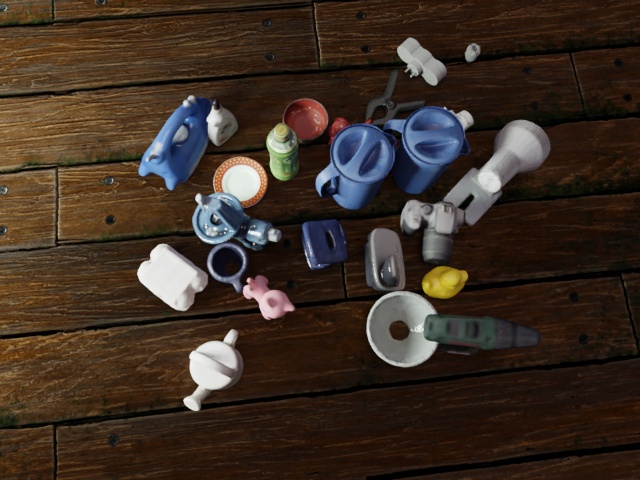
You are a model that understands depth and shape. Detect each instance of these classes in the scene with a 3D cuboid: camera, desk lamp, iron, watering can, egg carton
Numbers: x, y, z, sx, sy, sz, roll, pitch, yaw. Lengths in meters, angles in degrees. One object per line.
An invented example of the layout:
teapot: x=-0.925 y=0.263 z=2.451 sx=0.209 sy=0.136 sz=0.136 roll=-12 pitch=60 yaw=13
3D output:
camera: x=0.263 y=-0.018 z=1.335 sx=0.143 sy=0.101 sz=0.137 roll=8 pitch=76 yaw=0
desk lamp: x=0.406 y=-0.153 z=1.316 sx=0.118 sy=0.213 sz=0.203 roll=42 pitch=78 yaw=8
iron: x=-0.331 y=-0.257 z=1.347 sx=0.118 sy=0.141 sz=0.258 roll=25 pitch=77 yaw=4
watering can: x=-0.221 y=0.270 z=1.196 sx=0.101 sy=0.194 sz=0.173 roll=6 pitch=76 yaw=-1
egg carton: x=-0.334 y=0.085 z=1.301 sx=0.150 sy=0.069 sz=0.107 roll=35 pitch=77 yaw=6

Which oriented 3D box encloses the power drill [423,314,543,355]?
power drill: x=0.328 y=0.202 z=1.229 sx=0.229 sy=0.208 sz=0.075 roll=6 pitch=76 yaw=-1

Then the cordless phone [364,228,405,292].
cordless phone: x=0.153 y=0.036 z=1.274 sx=0.094 sy=0.185 sz=0.147 roll=-7 pitch=77 yaw=-4

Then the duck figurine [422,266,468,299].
duck figurine: x=0.290 y=0.093 z=1.317 sx=0.104 sy=0.086 sz=0.077 roll=-11 pitch=77 yaw=-5

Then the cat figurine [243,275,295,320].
cat figurine: x=-0.116 y=0.130 z=1.274 sx=0.127 sy=0.118 sz=0.067 roll=44 pitch=79 yaw=8

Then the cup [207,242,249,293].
cup: x=-0.197 y=0.070 z=1.297 sx=0.092 sy=0.095 sz=0.117 roll=-25 pitch=78 yaw=-8

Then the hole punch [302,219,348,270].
hole punch: x=0.012 y=0.005 z=1.324 sx=0.101 sy=0.091 sz=0.108 roll=-14 pitch=77 yaw=-6

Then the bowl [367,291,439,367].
bowl: x=0.184 y=0.203 z=1.291 sx=0.167 sy=0.075 sz=0.167 roll=1 pitch=76 yaw=-2

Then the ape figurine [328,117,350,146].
ape figurine: x=0.049 y=-0.263 z=1.390 sx=0.076 sy=0.092 sz=0.078 roll=33 pitch=77 yaw=6

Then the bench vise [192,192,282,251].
bench vise: x=-0.189 y=-0.055 z=1.263 sx=0.207 sy=0.220 sz=0.121 roll=-1 pitch=76 yaw=-2

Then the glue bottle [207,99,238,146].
glue bottle: x=-0.234 y=-0.284 z=1.341 sx=0.037 sy=0.173 sz=0.078 roll=39 pitch=78 yaw=7
